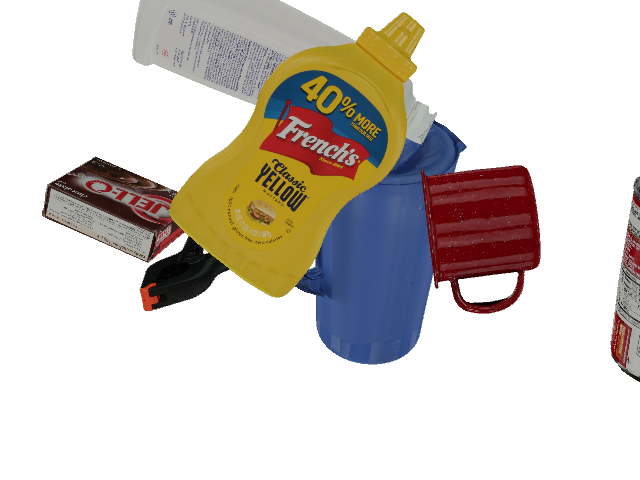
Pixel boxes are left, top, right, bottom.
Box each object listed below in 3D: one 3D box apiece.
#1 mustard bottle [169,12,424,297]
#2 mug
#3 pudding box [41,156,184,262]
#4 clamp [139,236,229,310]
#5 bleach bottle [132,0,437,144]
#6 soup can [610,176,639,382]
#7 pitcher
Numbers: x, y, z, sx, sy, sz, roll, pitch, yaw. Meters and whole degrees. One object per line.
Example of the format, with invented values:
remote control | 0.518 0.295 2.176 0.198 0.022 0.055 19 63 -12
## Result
mustard bottle | -0.002 -0.063 0.673 0.096 0.192 0.058 39 10 -6
mug | 0.124 -0.002 0.820 0.081 0.117 0.093 -7 -16 6
pudding box | -0.184 -0.030 0.981 0.113 0.039 0.090 21 24 9
clamp | -0.132 0.028 1.209 0.120 0.039 0.171 0 30 30
bleach bottle | -0.026 -0.141 0.874 0.251 0.068 0.103 26 -35 1
soup can | 0.193 0.021 0.563 0.068 0.102 0.068 1 25 0
pitcher | 0.044 0.003 1.027 0.149 0.243 0.144 14 39 13
